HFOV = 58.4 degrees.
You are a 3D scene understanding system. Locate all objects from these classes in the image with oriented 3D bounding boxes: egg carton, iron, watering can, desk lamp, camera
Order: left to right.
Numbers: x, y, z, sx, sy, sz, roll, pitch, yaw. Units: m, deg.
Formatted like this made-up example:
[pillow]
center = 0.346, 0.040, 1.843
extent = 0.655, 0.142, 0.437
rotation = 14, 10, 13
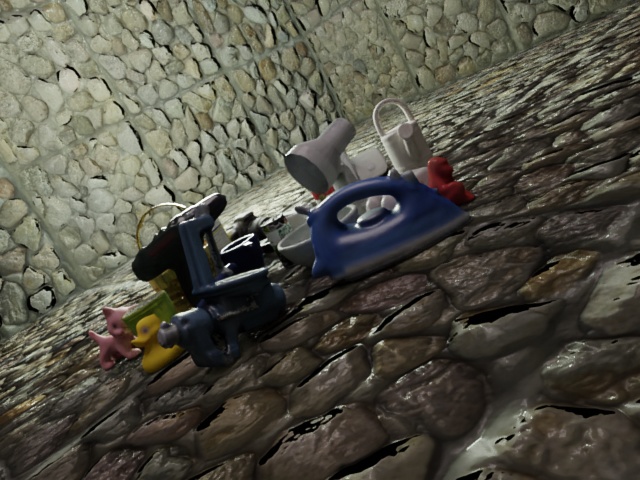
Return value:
[camera]
center = -0.187, -0.022, 1.541
extent = 0.143, 0.101, 0.136
rotation = -38, 16, -37
[desk lamp]
center = 0.047, -0.156, 1.298
extent = 0.204, 0.214, 0.117
rotation = -36, 14, -28
[iron]
center = 0.090, -0.039, 0.903
extent = 0.258, 0.141, 0.119
rotation = -25, 13, 15
[watering can]
center = 0.203, -0.258, 1.409
extent = 0.101, 0.194, 0.172
rotation = -33, 13, -18
[egg carton]
center = 0.161, -0.081, 1.085
extent = 0.150, 0.069, 0.107
rotation = -36, 14, -28

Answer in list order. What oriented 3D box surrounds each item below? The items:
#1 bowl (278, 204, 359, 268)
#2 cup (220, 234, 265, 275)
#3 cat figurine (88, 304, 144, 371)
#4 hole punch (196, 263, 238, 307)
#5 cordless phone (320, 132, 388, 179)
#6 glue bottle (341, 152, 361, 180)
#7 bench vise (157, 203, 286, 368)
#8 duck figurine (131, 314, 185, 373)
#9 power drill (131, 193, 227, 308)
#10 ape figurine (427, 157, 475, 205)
[bowl]
center = 0.010, 0.004, 1.065
extent = 0.167, 0.075, 0.167
rotation = -27, 12, 7
[cup]
center = -0.144, 0.046, 1.187
extent = 0.092, 0.095, 0.117
rotation = -36, 14, -29
[cat figurine]
center = -0.409, 0.185, 1.158
extent = 0.127, 0.118, 0.067
rotation = -25, 13, 16
[hole punch]
center = -0.185, 0.107, 1.043
extent = 0.101, 0.091, 0.109
rotation = -25, 13, 17
[cordless phone]
center = 0.091, -0.233, 1.574
extent = 0.147, 0.185, 0.094
rotation = -28, 13, 4
[glue bottle]
center = 0.068, -0.175, 1.425
extent = 0.037, 0.173, 0.078
rotation = -26, 13, 12
[bench vise]
center = -0.159, 0.065, 0.850
extent = 0.121, 0.220, 0.208
rotation = -21, 15, 30
[duck figurine]
center = -0.285, 0.172, 1.015
extent = 0.077, 0.086, 0.105
rotation = -16, 18, 44
[power drill]
center = -0.244, 0.045, 1.145
extent = 0.229, 0.208, 0.075
rotation = -29, 13, -2
[ape figurine]
center = 0.216, -0.102, 0.993
extent = 0.076, 0.092, 0.078
rotation = -22, 14, 27
